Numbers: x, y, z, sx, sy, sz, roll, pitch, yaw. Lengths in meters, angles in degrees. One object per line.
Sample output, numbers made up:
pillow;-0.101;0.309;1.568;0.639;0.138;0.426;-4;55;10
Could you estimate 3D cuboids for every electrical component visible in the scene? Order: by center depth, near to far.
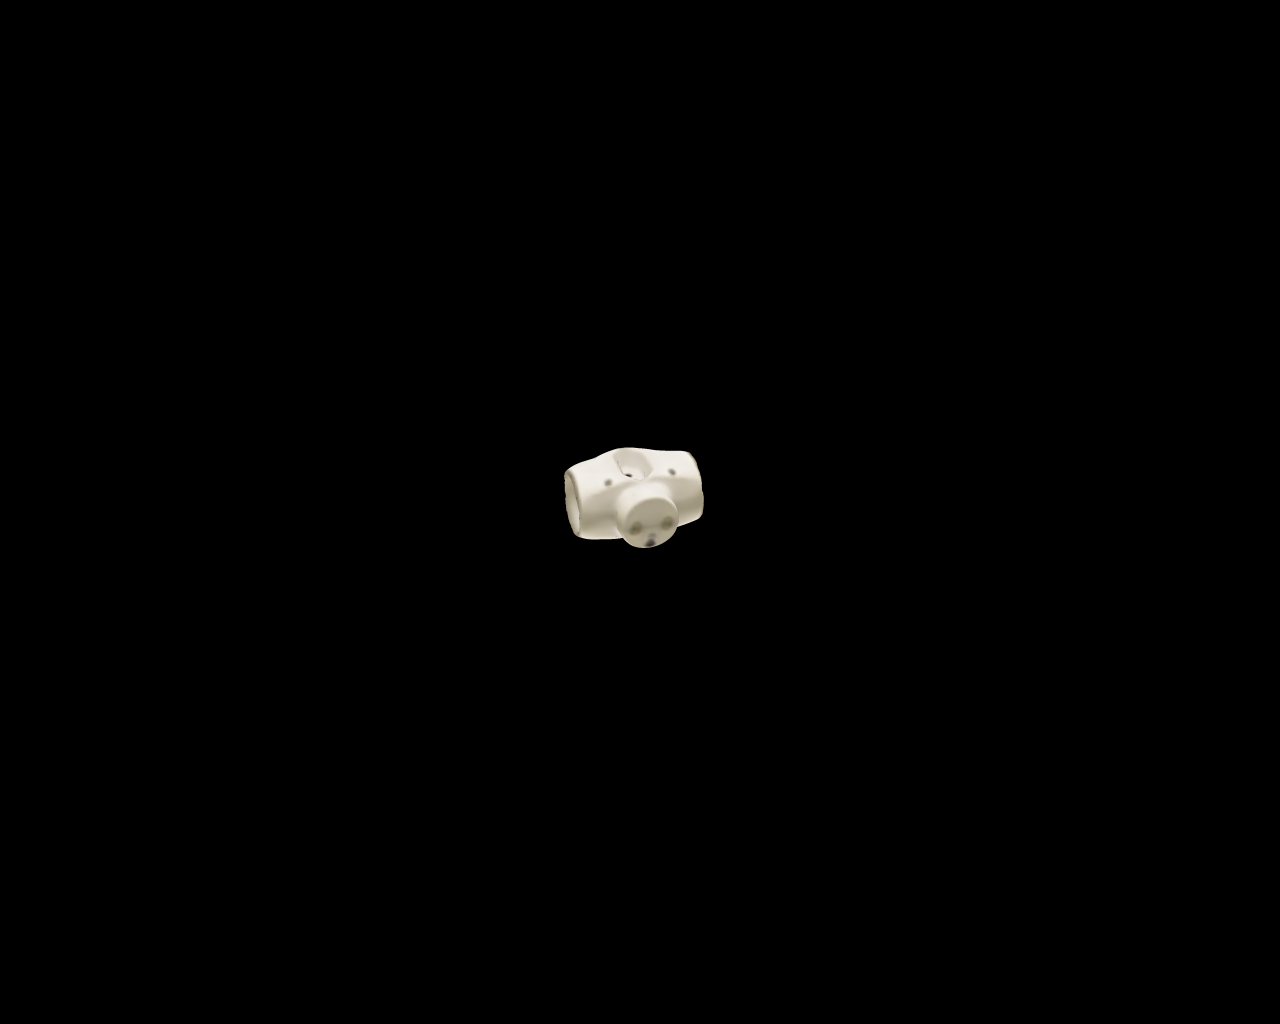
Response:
electrical component;0.001;-0.003;0.650;0.077;0.043;0.079;-8;32;-14
